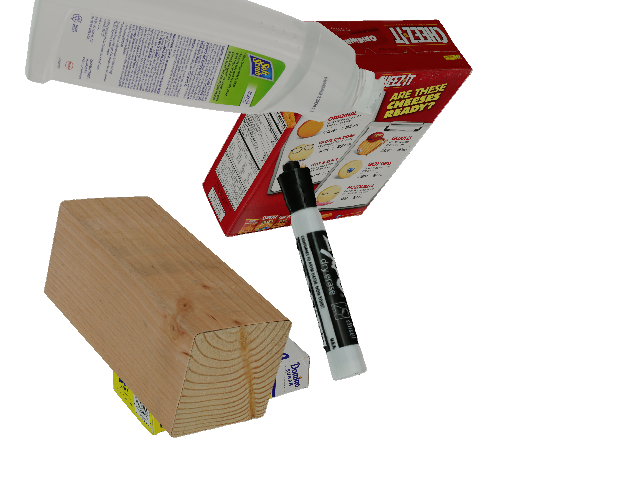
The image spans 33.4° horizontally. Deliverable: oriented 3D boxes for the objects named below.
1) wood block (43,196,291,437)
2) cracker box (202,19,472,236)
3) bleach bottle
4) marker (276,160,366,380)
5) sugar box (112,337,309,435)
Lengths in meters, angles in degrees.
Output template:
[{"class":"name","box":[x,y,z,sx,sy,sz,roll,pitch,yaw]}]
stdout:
[{"class":"wood block","box":[-0.126,0.051,0.841,0.090,0.091,0.206,-5,31,-42]},{"class":"cracker box","box":[0.008,-0.100,0.949,0.163,0.072,0.214,-10,-30,-36]},{"class":"bleach bottle","box":[-0.079,-0.132,0.773,0.250,0.068,0.103,14,-37,-12]},{"class":"marker","box":[0.000,0.015,0.576,0.020,0.121,0.020,-15,-10,-3]},{"class":"sugar box","box":[-0.108,0.131,1.066,0.175,0.048,0.093,-16,32,-30]}]
